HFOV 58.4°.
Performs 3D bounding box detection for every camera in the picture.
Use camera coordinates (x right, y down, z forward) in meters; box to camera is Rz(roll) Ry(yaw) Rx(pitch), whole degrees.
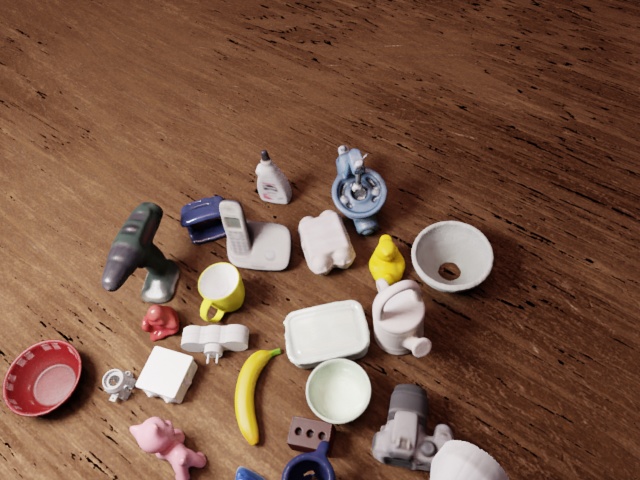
[{"bbox_3d":[0.170,0.330,1.016,0.143,0.101,0.137,6,58,11],"label":"camera"}]

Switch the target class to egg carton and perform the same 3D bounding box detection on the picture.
[{"bbox_3d":[0.012,0.005,1.266,0.107,0.069,0.150,-18,57,-4],"label":"egg carton"}]

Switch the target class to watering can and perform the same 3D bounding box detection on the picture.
[{"bbox_3d":[0.154,0.142,1.084,0.172,0.194,0.101,37,69,26],"label":"watering can"}]

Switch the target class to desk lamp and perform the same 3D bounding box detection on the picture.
[{"bbox_3d":[0.189,0.430,0.881,0.117,0.214,0.203,34,67,25],"label":"desk lamp"}]

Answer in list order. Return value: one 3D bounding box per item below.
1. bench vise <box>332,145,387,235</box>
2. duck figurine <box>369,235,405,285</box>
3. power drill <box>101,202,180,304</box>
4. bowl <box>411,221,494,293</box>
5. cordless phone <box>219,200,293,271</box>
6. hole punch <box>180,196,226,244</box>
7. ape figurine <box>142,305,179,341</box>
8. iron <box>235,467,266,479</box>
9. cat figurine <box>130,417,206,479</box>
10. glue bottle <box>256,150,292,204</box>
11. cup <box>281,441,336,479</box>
[{"bbox_3d":[0.065,-0.140,1.262,0.121,0.220,0.207,-30,58,-12],"label":"bench vise"},{"bbox_3d":[0.142,0.038,1.217,0.077,0.086,0.104,-3,57,6],"label":"duck figurine"},{"bbox_3d":[-0.370,0.046,1.205,0.075,0.209,0.229,2,58,9],"label":"power drill"},{"bbox_3d":[0.274,0.047,1.201,0.167,0.075,0.167,-3,57,5],"label":"bowl"},{"bbox_3d":[-0.139,-0.015,1.229,0.147,0.185,0.094,3,58,9],"label":"cordless phone"},{"bbox_3d":[-0.271,-0.059,1.331,0.108,0.091,0.101,-17,57,-4],"label":"hole punch"},{"bbox_3d":[-0.334,0.165,1.194,0.077,0.092,0.076,18,61,18],"label":"ape figurine"},{"bbox_3d":[-0.090,0.473,0.933,0.119,0.142,0.257,-30,59,-12],"label":"iron"},{"bbox_3d":[-0.279,0.371,1.038,0.127,0.118,0.067,33,67,25],"label":"cat figurine"},{"bbox_3d":[-0.114,-0.148,1.319,0.078,0.173,0.037,7,58,12],"label":"glue bottle"},{"bbox_3d":[-0.010,0.412,0.990,0.091,0.095,0.118,17,61,18],"label":"cup"}]
